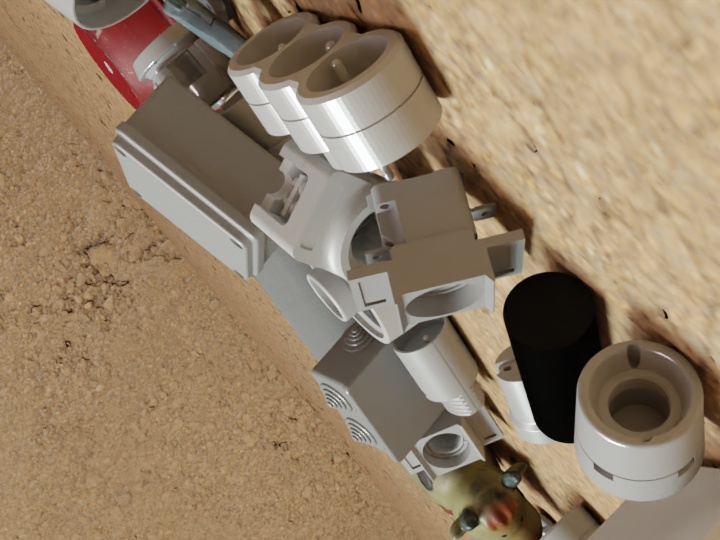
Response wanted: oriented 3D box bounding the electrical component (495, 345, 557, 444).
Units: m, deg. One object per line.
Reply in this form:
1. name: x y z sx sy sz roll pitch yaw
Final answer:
1. electrical component: 0.098 0.066 0.593 0.040 0.040 0.046 34 156 57

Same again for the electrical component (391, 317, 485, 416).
1. electrical component: 0.059 0.070 0.755 0.081 0.043 0.043 56 168 -30

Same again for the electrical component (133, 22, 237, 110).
1. electrical component: -0.118 -0.136 0.742 0.057 0.058 0.078 48 170 -7

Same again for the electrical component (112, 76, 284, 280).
1. electrical component: -0.094 -0.055 0.683 0.109 0.056 0.108 38 167 3

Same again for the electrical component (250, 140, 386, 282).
1. electrical component: -0.001 -0.024 0.562 0.089 0.050 0.056 19 -167 -40

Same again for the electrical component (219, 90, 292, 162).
1. electrical component: -0.052 -0.088 0.677 0.065 0.044 0.044 48 171 -19

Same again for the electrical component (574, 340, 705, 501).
1. electrical component: 0.117 0.062 0.452 0.055 0.055 0.047 43 164 34

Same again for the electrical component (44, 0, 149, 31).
1. electrical component: -0.132 -0.176 0.553 0.064 0.099 0.099 43 169 5

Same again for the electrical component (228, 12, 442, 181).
1. electrical component: -0.007 -0.072 0.504 0.073 0.052 0.138 56 168 -30

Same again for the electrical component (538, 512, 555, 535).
1. electrical component: 0.151 0.249 0.951 0.048 0.062 0.048 48 170 12

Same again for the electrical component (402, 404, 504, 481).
1. electrical component: 0.065 0.121 0.835 0.042 0.081 0.063 57 -163 -30

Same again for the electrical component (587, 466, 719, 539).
1. electrical component: 0.153 0.134 0.485 0.057 0.078 0.113 47 170 1

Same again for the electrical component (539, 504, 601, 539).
1. electrical component: 0.173 0.231 0.824 0.073 0.052 0.138 46 169 20

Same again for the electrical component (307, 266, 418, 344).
1. electrical component: 0.000 0.000 0.710 0.108 0.060 0.108 48 170 12

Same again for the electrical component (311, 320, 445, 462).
1. electrical component: 0.022 0.078 0.795 0.048 0.099 0.099 18 149 48

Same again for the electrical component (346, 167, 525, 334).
1. electrical component: 0.033 -0.010 0.500 0.042 0.081 0.063 76 -179 -66
